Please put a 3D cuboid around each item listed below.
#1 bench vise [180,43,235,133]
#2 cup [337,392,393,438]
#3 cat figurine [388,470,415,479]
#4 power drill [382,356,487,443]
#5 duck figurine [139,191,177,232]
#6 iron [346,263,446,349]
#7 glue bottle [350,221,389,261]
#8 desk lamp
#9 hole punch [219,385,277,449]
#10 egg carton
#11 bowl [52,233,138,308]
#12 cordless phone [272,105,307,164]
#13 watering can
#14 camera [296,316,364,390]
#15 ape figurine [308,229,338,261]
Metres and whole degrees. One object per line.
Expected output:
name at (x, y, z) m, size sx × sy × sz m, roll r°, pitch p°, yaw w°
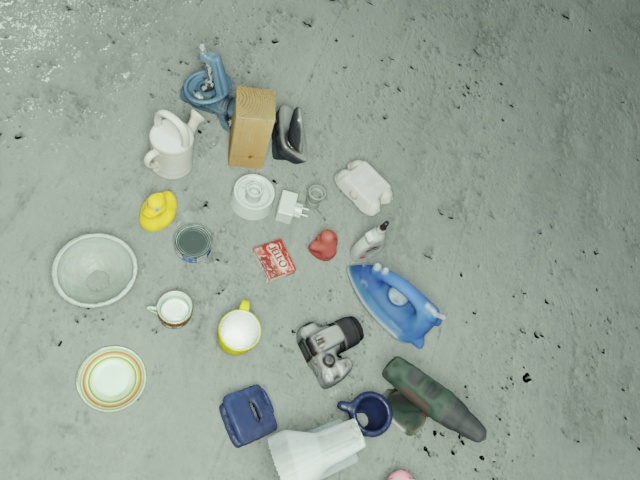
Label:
bench vise at (-0.239, -0.380, 1.410) m, size 0.207 × 0.219 × 0.121 m, roll 13°, pitch 62°, yaw -9°
cup at (0.084, 0.371, 1.211) m, size 0.118 × 0.095 × 0.092 m, roll 18°, pitch 62°, yaw -6°
cat figurine at (0.180, 0.511, 1.157) m, size 0.128 × 0.117 × 0.067 m, roll 36°, pitch 61°, yaw 3°
power drill at (0.215, 0.345, 1.194) m, size 0.229 × 0.208 × 0.076 m, roll 41°, pitch 62°, yaw 6°
duck figurine at (-0.369, -0.078, 1.306) m, size 0.077 × 0.086 × 0.105 m, roll 31°, pitch 61°, yaw 1°
iron at (0.175, 0.125, 1.327) m, size 0.258 × 0.141 × 0.119 m, roll 41°, pitch 62°, yaw 6°
glue bottle at (0.128, -0.003, 1.357) m, size 0.078 × 0.173 × 0.037 m, roll -18°, pitch 71°, yaw -22°
desk lamp at (-0.006, 0.407, 1.101) m, size 0.204 × 0.213 × 0.118 m, roll -17°, pitch 71°, yaw -22°
hole punch at (-0.143, 0.352, 1.160) m, size 0.101 × 0.091 × 0.108 m, roll -20°, pitch 72°, yaw -23°
egg carton at (0.112, -0.134, 1.475) m, size 0.150 × 0.069 × 0.107 m, roll 45°, pitch 62°, yaw 9°
bowl at (-0.471, 0.074, 1.211) m, size 0.168 × 0.074 × 0.167 m, roll 6°, pitch 64°, yaw -12°
cordless phone at (-0.063, -0.292, 1.436) m, size 0.094 × 0.185 × 0.147 m, roll -2°, pitch 66°, yaw -16°
watering can at (-0.340, -0.238, 1.329) m, size 0.101 × 0.194 × 0.173 m, roll 19°, pitch 62°, yaw -5°
camera at (0.037, 0.232, 1.261) m, size 0.137 × 0.100 × 0.143 m, roll -22°, pitch 73°, yaw -24°
ape figurine at (0.013, 0.005, 1.368) m, size 0.078 × 0.092 × 0.076 m, roll -14°, pitch 69°, yaw -21°
